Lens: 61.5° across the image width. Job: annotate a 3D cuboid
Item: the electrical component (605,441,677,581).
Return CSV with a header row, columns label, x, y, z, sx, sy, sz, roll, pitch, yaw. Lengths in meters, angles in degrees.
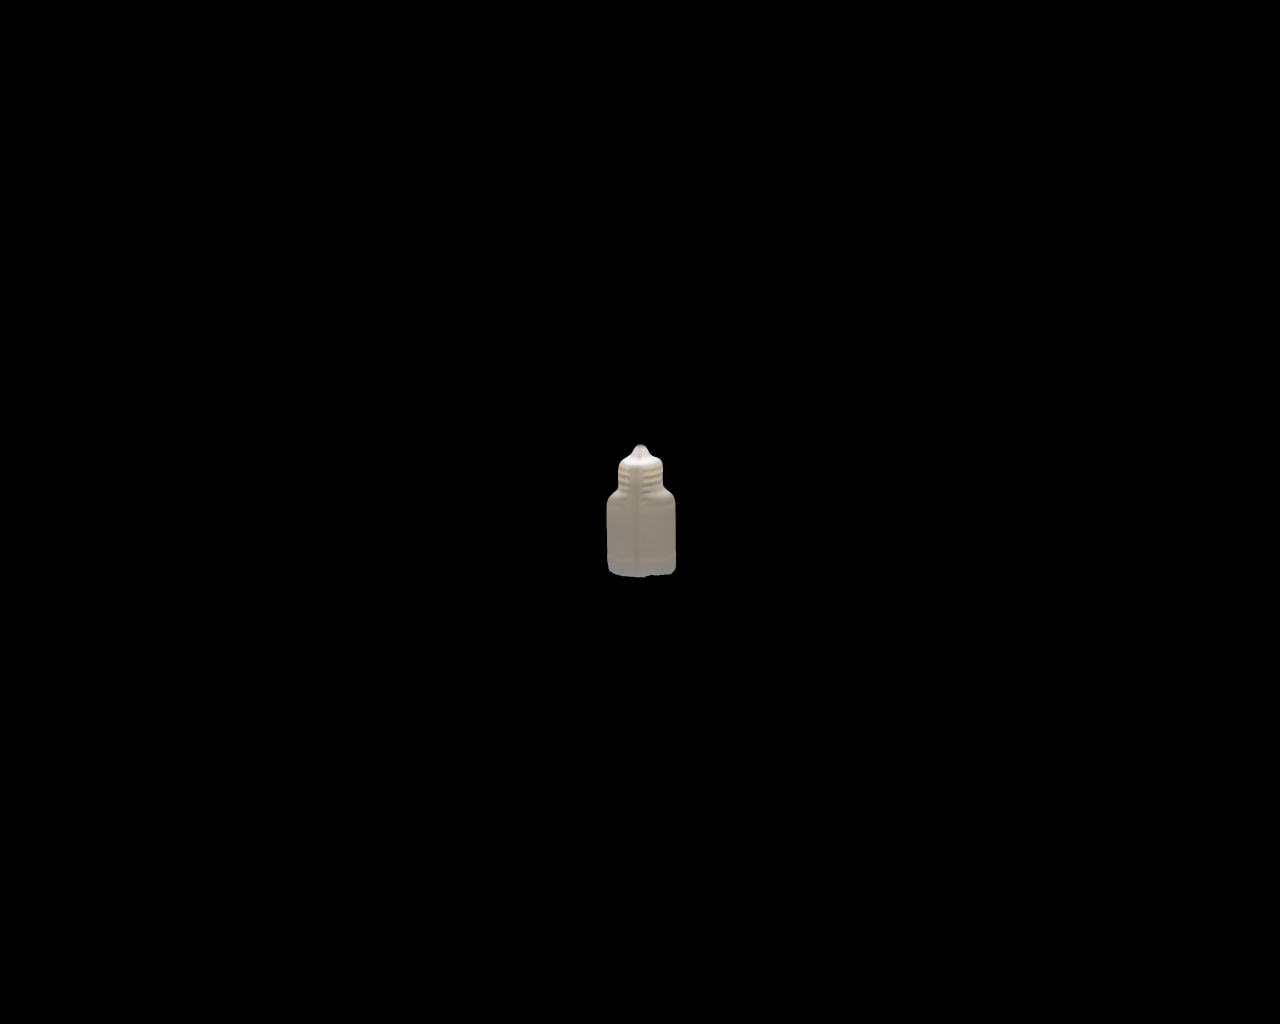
label,x,y,z,sx,sy,sz,roll,pitch,yaw
electrical component,0.001,-0.003,0.650,0.043,0.080,0.043,0,11,0
